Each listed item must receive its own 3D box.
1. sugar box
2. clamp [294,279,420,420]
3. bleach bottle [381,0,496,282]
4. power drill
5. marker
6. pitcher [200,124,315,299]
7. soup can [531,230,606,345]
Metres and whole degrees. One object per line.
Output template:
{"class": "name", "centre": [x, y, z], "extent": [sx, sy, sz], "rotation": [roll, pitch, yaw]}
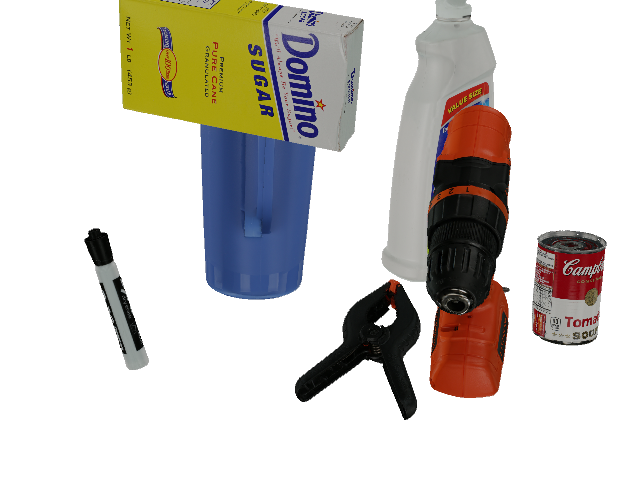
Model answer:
{"class": "sugar box", "centre": [-0.060, -0.129, 0.788], "extent": [0.176, 0.093, 0.048], "rotation": [13, 33, 15]}
{"class": "clamp", "centre": [0.062, 0.109, 1.064], "extent": [0.120, 0.039, 0.171], "rotation": [18, 50, 20]}
{"class": "bleach bottle", "centre": [0.109, -0.094, 0.968], "extent": [0.102, 0.251, 0.068], "rotation": [-12, 24, -27]}
{"class": "power drill", "centre": [0.105, 0.026, 0.754], "extent": [0.057, 0.188, 0.184], "rotation": [6, 45, 12]}
{"class": "marker", "centre": [-0.165, 0.047, 0.861], "extent": [0.020, 0.121, 0.020], "rotation": [-13, 18, 4]}
{"class": "pitcher", "centre": [-0.069, -0.061, 1.154], "extent": [0.145, 0.243, 0.148], "rotation": [16, 21, 40]}
{"class": "soup can", "centre": [0.253, 0.048, 1.091], "extent": [0.068, 0.102, 0.068], "rotation": [0, 17, 0]}
